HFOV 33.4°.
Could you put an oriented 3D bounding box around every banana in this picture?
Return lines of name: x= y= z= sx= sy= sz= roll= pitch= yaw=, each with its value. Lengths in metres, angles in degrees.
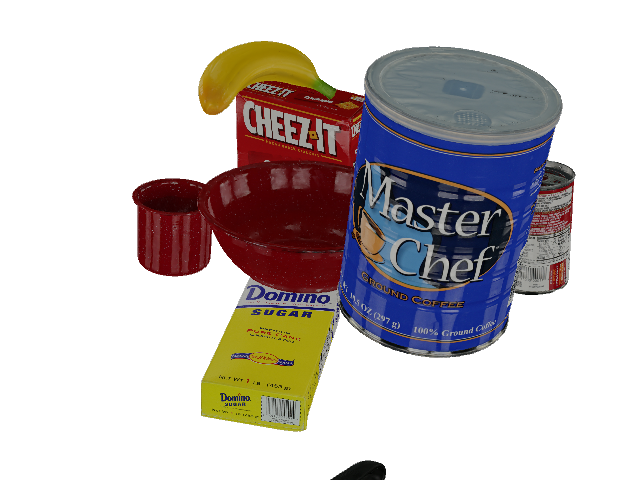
banana: x=-0.057 y=-0.153 z=0.979 sx=0.070 sy=0.037 sz=0.197 roll=41 pitch=32 yaw=20

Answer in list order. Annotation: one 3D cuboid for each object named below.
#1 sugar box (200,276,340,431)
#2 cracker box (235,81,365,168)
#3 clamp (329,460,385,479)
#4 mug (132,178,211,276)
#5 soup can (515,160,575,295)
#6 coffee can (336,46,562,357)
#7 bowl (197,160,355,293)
sugar box: x=-0.041 y=0.096 z=0.968 sx=0.093 sy=0.048 sz=0.176 roll=8 pitch=34 yaw=7
cracker box: x=-0.021 y=-0.086 z=1.334 sx=0.164 sy=0.214 sz=0.072 roll=17 pitch=36 yaw=24
clamp: x=-0.043 y=0.196 z=0.644 sx=0.210 sy=0.036 sz=0.164 roll=-4 pitch=28 yaw=2
mug: x=-0.168 y=-0.018 z=1.185 sx=0.093 sy=0.081 sz=0.117 roll=-17 pitch=34 yaw=-36
soup can: x=0.185 y=-0.012 z=0.931 sx=0.068 sy=0.102 sz=0.068 roll=-3 pitch=24 yaw=1
coffee can: x=0.067 y=-0.022 z=0.588 sx=0.102 sy=0.140 sz=0.103 roll=5 pitch=33 yaw=-3
bowl: x=-0.011 y=-0.005 z=0.796 sx=0.162 sy=0.055 sz=0.162 roll=2 pitch=26 yaw=-1
